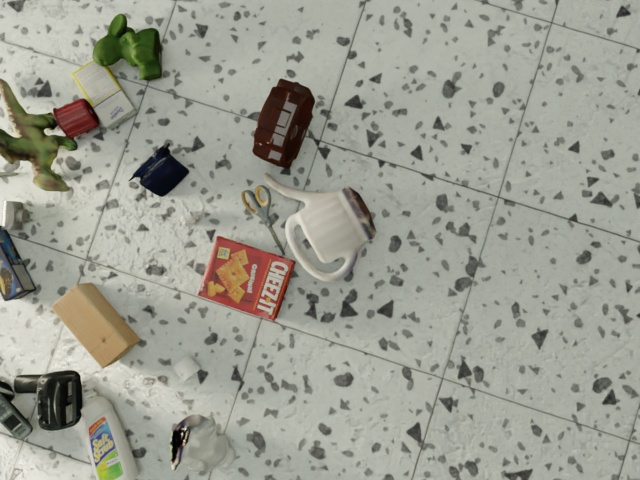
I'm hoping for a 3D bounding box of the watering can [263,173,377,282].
[{"bbox_3d":[0.004,-0.067,1.332,0.224,0.103,0.351,-28,78,2],"label":"watering can"}]

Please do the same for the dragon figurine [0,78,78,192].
[{"bbox_3d":[-0.758,-0.270,1.296,0.122,0.243,0.411,-41,89,5],"label":"dragon figurine"}]

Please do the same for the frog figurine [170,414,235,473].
[{"bbox_3d":[-0.294,0.520,1.315,0.158,0.122,0.139,20,78,-34],"label":"frog figurine"}]
